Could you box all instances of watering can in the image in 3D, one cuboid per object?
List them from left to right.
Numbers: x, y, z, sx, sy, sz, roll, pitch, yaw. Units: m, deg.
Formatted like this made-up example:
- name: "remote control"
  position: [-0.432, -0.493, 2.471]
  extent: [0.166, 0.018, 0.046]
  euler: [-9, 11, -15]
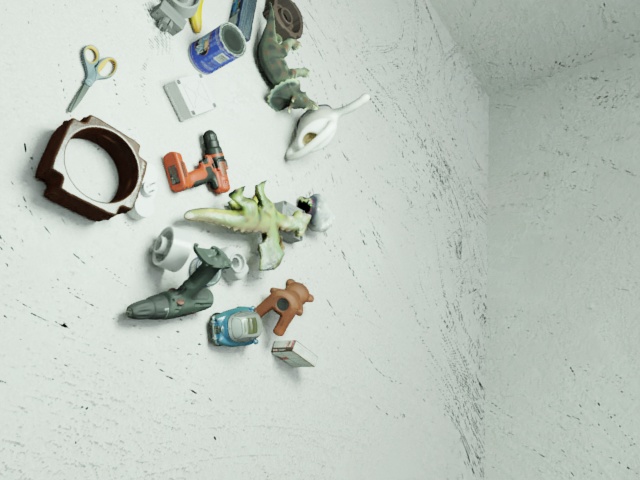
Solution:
- name: "watering can"
  position: [0.020, -0.394, 1.726]
  extent: [0.103, 0.344, 0.229]
  euler: [45, 19, -26]

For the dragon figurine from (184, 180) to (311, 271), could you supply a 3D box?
- name: "dragon figurine"
  position: [-0.178, -0.027, 1.456]
  extent: [0.415, 0.120, 0.243]
  euler: [-27, 88, -46]

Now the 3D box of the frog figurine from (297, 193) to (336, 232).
- name: "frog figurine"
  position: [0.005, -0.088, 1.751]
  extent: [0.159, 0.120, 0.140]
  euler: [13, 49, -38]
